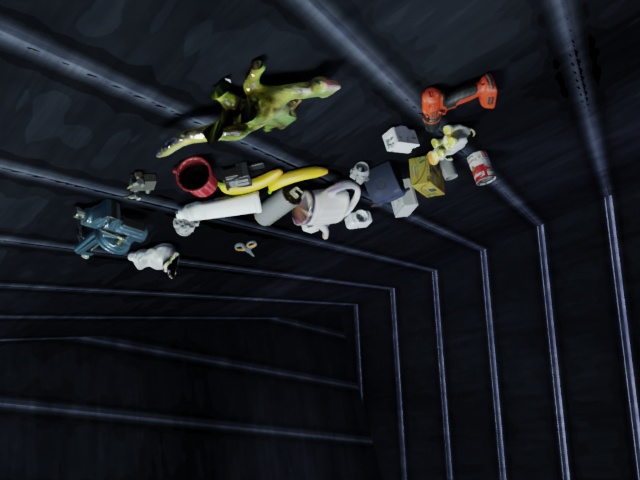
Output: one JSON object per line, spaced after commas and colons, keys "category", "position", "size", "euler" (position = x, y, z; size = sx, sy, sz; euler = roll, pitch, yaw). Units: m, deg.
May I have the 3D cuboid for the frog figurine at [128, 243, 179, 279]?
{"category": "frog figurine", "position": [-0.584, 0.058, 1.818], "size": [0.160, 0.123, 0.136], "euler": [20, -6, 9]}

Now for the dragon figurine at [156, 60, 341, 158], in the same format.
{"category": "dragon figurine", "position": [-0.143, -0.265, 1.134], "size": [0.407, 0.123, 0.243], "euler": [-22, -11, 27]}

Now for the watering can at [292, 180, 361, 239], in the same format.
{"category": "watering can", "position": [0.005, -0.088, 1.753], "size": [0.225, 0.106, 0.340], "euler": [-5, -31, -28]}
